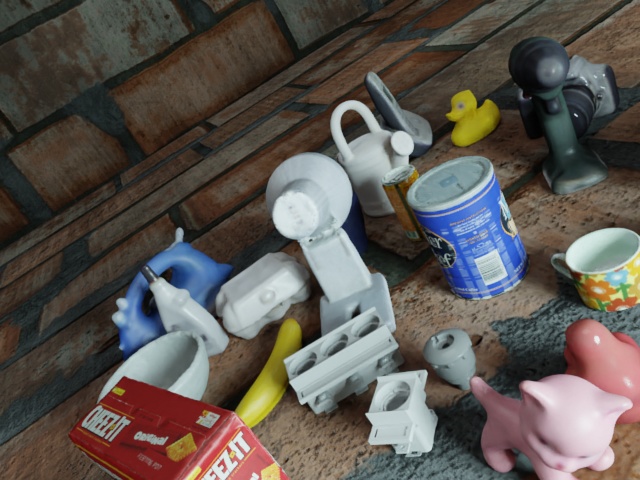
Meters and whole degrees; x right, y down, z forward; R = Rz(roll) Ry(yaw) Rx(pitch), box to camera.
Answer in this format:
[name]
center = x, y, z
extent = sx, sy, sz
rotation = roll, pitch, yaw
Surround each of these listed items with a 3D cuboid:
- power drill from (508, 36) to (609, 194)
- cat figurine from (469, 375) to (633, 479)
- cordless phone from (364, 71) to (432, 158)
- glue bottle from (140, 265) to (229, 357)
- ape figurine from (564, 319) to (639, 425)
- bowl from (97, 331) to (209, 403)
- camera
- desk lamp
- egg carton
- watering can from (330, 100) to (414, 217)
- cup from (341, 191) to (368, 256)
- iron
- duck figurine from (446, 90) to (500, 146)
[power drill]
center = 0.306, -0.171, 0.750
extent = 0.075, 0.209, 0.229
rotation = -22, 26, 18
[cat figurine]
center = 0.169, 0.137, 0.437
extent = 0.067, 0.118, 0.127
rotation = -43, 28, -24
[cordless phone]
center = 0.144, -0.255, 1.111
extent = 0.094, 0.185, 0.147
rotation = -22, 26, 18
[glue bottle]
center = -0.210, 0.104, 0.849
extent = 0.078, 0.173, 0.037
rotation = -19, 28, 24
[ape figurine]
center = 0.229, 0.101, 0.469
extent = 0.078, 0.092, 0.076
rotation = -30, 25, 2
[bowl]
center = -0.214, 0.206, 0.781
extent = 0.167, 0.075, 0.167
rotation = -25, 26, 13
[camera]
center = 0.369, -0.212, 0.885
extent = 0.142, 0.101, 0.137
rotation = -6, 34, 42
[desk lamp]
center = 0.007, 0.003, 0.751
extent = 0.118, 0.214, 0.203
rotation = -26, 25, 10
[egg carton]
center = -0.087, 0.083, 0.877
extent = 0.150, 0.069, 0.107
rotation = -36, 25, -11
[watering can]
center = 0.087, -0.145, 0.960
extent = 0.172, 0.194, 0.101
rotation = -12, 31, 34
[cup]
center = 0.023, -0.012, 0.901
extent = 0.117, 0.095, 0.091
rotation = -20, 27, 22
[iron]
center = -0.262, 0.103, 0.947
extent = 0.118, 0.142, 0.259
rotation = -8, 33, 39
[duck figurine]
center = 0.274, -0.233, 1.046
extent = 0.105, 0.086, 0.077
rotation = -36, 26, -11
